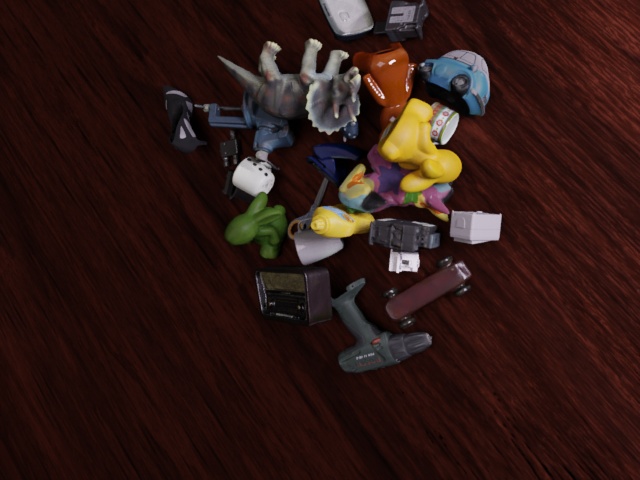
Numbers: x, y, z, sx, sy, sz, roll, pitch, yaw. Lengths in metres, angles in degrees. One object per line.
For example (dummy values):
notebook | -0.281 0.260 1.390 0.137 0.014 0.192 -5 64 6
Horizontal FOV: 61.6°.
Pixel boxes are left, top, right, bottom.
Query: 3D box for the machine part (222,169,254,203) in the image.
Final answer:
machine part | -0.199 -0.133 1.407 0.139 0.039 0.084 28 102 28

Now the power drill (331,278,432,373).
power drill | 0.118 0.193 1.231 0.232 0.086 0.207 -35 84 29

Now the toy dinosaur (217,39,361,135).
toy dinosaur | -0.065 -0.334 1.199 0.405 0.131 0.192 5 88 30

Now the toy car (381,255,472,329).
toy car | 0.228 0.111 1.149 0.202 0.053 0.089 -32 75 4

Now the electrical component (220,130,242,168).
electrical component | -0.239 -0.243 1.430 0.063 0.021 0.094 -5 92 31

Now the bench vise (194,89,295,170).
bench vise | -0.178 -0.296 1.322 0.241 0.129 0.223 6 90 13

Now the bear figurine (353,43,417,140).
bear figurine | 0.155 -0.310 1.155 0.120 0.132 0.195 -18 118 -2

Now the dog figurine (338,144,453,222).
dog figurine | 0.172 -0.095 1.143 0.219 0.108 0.191 39 87 17

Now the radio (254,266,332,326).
radio | -0.067 0.130 1.286 0.230 0.073 0.131 -2 94 55

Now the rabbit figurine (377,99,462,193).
rabbit figurine | 0.206 -0.168 1.052 0.173 0.162 0.122 33 133 -14

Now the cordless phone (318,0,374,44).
cordless phone | 0.094 -0.534 1.177 0.184 0.088 0.146 -27 80 25

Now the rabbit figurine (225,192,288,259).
rabbit figurine | -0.151 -0.029 1.310 0.121 0.170 0.159 46 115 19

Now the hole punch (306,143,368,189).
hole punch | 0.042 -0.184 1.210 0.116 0.142 0.092 39 115 7

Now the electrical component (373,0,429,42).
electrical component | 0.167 -0.467 1.147 0.119 0.047 0.075 12 81 28

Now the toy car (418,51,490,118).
toy car | 0.282 -0.325 1.080 0.103 0.109 0.162 -50 56 0

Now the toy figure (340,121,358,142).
toy figure | 0.041 -0.294 1.240 0.058 0.064 0.154 -37 77 -14

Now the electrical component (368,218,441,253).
electrical component | 0.185 -0.011 1.146 0.134 0.115 0.058 10 101 31

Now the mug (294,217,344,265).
mug | -0.003 -0.004 1.272 0.107 0.081 0.109 -13 97 6

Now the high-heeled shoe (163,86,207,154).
high-heeled shoe | -0.398 -0.330 1.445 0.086 0.145 0.249 -45 74 25
